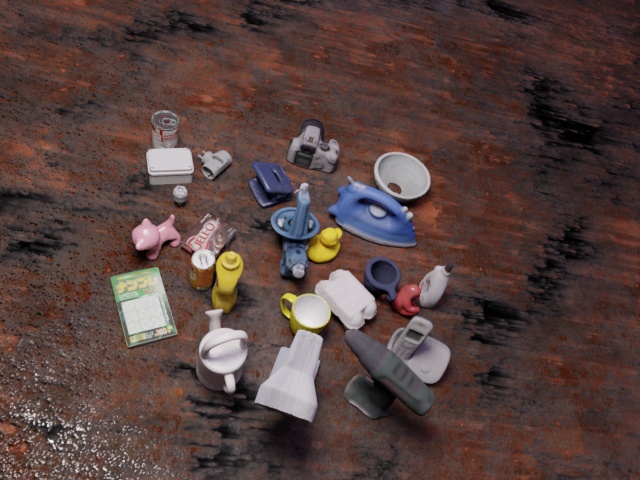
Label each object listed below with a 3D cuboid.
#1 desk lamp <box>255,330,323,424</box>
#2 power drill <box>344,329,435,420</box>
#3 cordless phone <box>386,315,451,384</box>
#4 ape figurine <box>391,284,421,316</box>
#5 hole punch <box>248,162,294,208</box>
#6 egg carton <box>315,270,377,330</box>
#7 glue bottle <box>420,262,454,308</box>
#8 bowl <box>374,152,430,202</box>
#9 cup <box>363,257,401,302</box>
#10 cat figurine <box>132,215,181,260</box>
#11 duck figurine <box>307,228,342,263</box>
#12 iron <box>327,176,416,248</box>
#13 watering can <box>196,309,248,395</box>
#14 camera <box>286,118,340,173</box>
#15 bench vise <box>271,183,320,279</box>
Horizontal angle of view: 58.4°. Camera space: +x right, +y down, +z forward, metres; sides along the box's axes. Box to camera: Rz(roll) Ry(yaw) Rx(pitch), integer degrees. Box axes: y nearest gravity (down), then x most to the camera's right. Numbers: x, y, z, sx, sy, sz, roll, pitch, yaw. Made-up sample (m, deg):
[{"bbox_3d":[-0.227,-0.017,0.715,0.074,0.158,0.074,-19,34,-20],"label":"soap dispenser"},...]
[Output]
[{"bbox_3d":[-0.056,0.286,1.176,0.118,0.213,0.203,20,55,-2],"label":"desk lamp"},{"bbox_3d":[0.124,0.300,1.221,0.229,0.208,0.076,34,56,8],"label":"power drill"},{"bbox_3d":[0.237,0.244,1.304,0.147,0.185,0.094,20,55,-2],"label":"cordless phone"},{"bbox_3d":[0.222,0.142,1.422,0.076,0.092,0.078,11,56,-8],"label":"ape figurine"},{"bbox_3d":[-0.127,-0.157,1.519,0.101,0.091,0.108,-20,65,-26],"label":"hole punch"},{"bbox_3d":[0.064,0.145,1.390,0.107,0.069,0.150,-36,73,-31],"label":"egg carton"},{"bbox_3d":[0.292,0.101,1.420,0.037,0.173,0.078,8,56,-10],"label":"glue bottle"},{"bbox_3d":[0.225,-0.167,1.634,0.167,0.074,0.167,7,56,-11],"label":"bowl"},{"bbox_3d":[0.150,0.113,1.420,0.092,0.095,0.117,-13,62,-23],"label":"cup"},{"bbox_3d":[-0.387,-0.014,1.337,0.067,0.117,0.128,43,57,14],"label":"cat figurine"},{"bbox_3d":[0.013,0.005,1.456,0.105,0.086,0.077,-28,69,-29],"label":"duck figurine"},{"bbox_3d":[0.160,-0.076,1.517,0.258,0.141,0.119,25,55,1],"label":"iron"},{"bbox_3d":[-0.205,0.228,1.185,0.101,0.194,0.172,-31,70,-30],"label":"watering can"},{"bbox_3d":[-0.011,-0.280,1.625,0.143,0.101,0.137,15,55,-6],"label":"camera"},{"bbox_3d":[-0.042,-0.020,1.375,0.122,0.219,0.207,-14,62,-23],"label":"bench vise"}]
